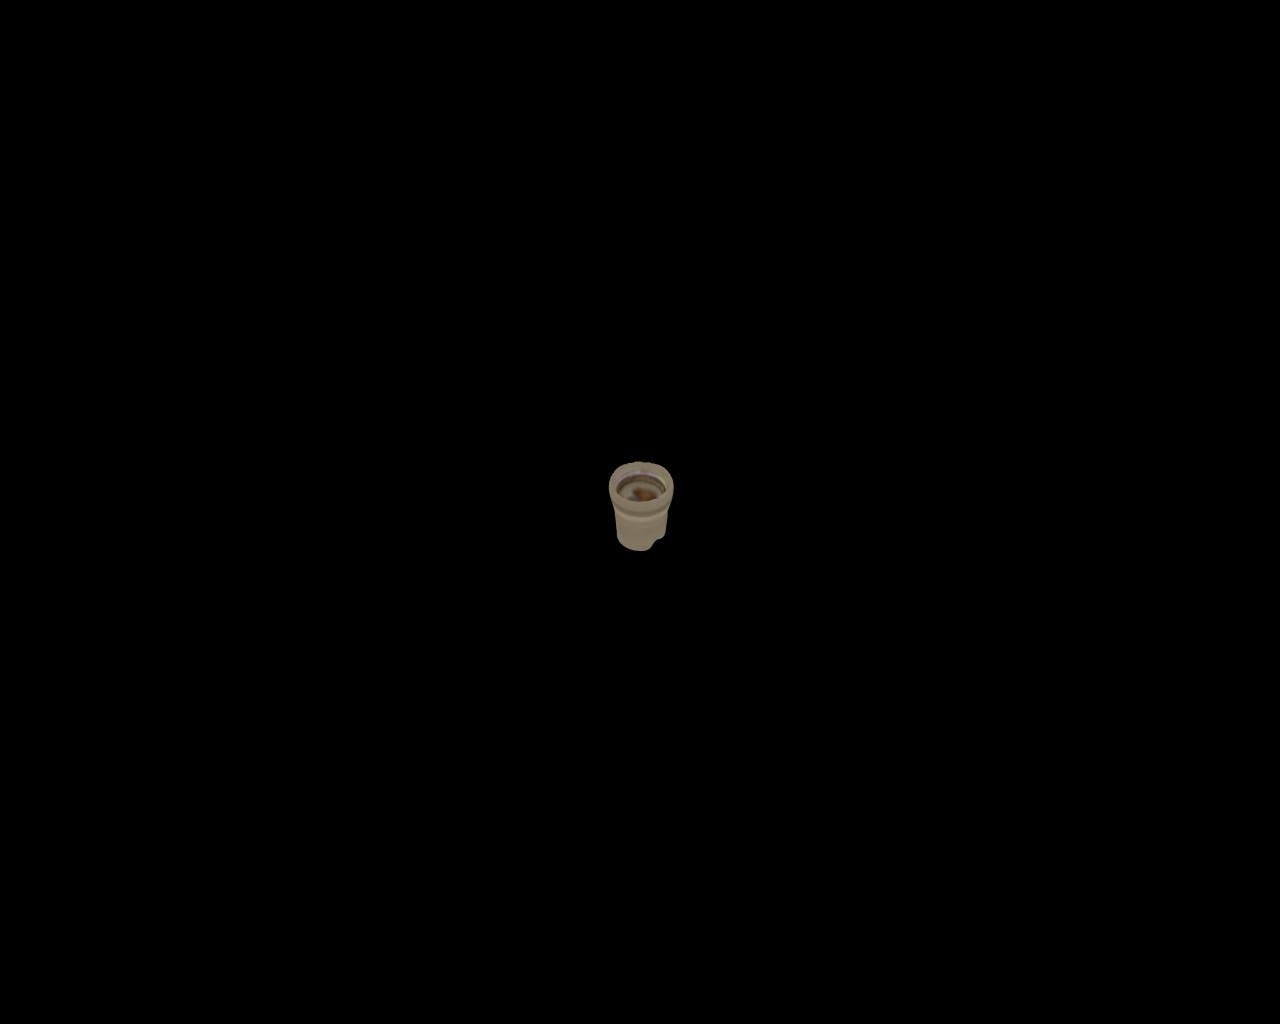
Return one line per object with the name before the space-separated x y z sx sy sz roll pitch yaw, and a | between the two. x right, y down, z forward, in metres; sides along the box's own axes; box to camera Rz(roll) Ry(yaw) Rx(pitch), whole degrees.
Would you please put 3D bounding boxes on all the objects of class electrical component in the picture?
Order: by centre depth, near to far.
electrical component | 0.001 -0.003 0.650 0.040 0.046 0.040 0 44 0
